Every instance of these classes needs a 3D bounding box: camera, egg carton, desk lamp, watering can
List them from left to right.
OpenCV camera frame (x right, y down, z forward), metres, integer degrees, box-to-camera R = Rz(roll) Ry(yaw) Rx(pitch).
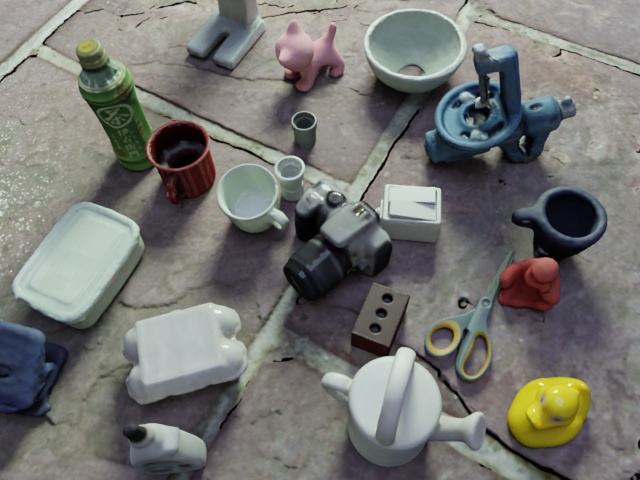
[{"bbox_3d":[-0.168,0.140,0.716,0.150,0.069,0.107,-15,62,-7],"label":"egg carton"},{"bbox_3d":[-0.147,-0.439,0.956,0.117,0.214,0.203,22,64,14],"label":"desk lamp"},{"bbox_3d":[0.007,0.003,0.770,0.137,0.101,0.143,-40,67,-18],"label":"camera"},{"bbox_3d":[0.087,0.178,0.617,0.173,0.194,0.101,-2,61,1],"label":"watering can"}]

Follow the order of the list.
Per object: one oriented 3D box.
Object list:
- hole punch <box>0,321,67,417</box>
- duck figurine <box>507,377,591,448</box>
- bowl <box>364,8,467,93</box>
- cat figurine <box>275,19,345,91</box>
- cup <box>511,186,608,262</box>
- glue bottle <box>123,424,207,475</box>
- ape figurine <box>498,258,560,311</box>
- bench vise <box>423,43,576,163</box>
[{"bbox_3d":[-0.383,0.157,0.701,0.108,0.091,0.101,9,62,7],"label":"hole punch"},{"bbox_3d":[0.274,0.193,0.665,0.105,0.086,0.077,-26,63,-12],"label":"duck figurine"},{"bbox_3d":[0.154,-0.300,0.949,0.167,0.075,0.167,-1,61,1],"label":"bowl"},{"bbox_3d":[-0.022,-0.310,0.935,0.128,0.118,0.067,-32,65,-15],"label":"cat figurine"},{"bbox_3d":[0.311,-0.012,0.773,0.117,0.095,0.091,3,61,3],"label":"cup"},{"bbox_3d":[-0.175,0.220,0.613,0.078,0.173,0.037,-5,61,-1],"label":"glue bottle"},{"bbox_3d":[0.279,0.051,0.740,0.076,0.092,0.077,-36,66,-17],"label":"ape figurine"},{"bbox_3d":[0.257,-0.202,0.808,0.207,0.220,0.121,-22,62,-10],"label":"bench vise"}]
